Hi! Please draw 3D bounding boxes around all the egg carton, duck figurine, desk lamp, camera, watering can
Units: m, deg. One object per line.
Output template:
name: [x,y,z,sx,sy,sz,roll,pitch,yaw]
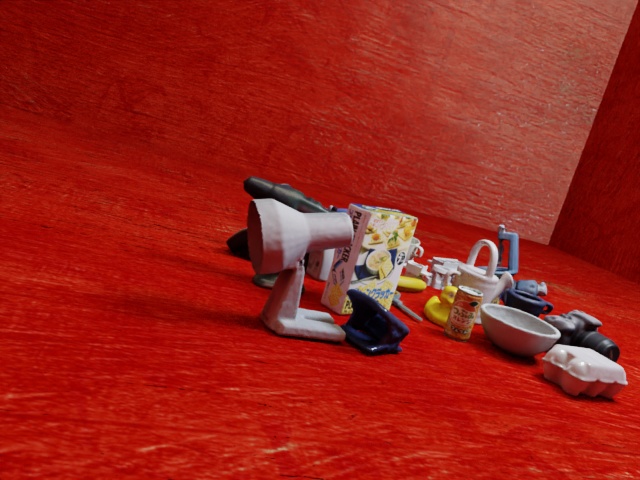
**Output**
egg carton: [0.503,0.252,1.094,0.151,0.069,0.107,11,12,-27]
duck figurine: [0.281,0.142,1.271,0.078,0.086,0.104,11,12,-26]
desk lamp: [-0.038,0.045,0.955,0.204,0.213,0.117,12,12,-23]
camera: [0.588,0.222,1.283,0.143,0.101,0.136,11,12,-27]
watering can: [0.377,0.094,1.366,0.173,0.194,0.100,6,15,-41]

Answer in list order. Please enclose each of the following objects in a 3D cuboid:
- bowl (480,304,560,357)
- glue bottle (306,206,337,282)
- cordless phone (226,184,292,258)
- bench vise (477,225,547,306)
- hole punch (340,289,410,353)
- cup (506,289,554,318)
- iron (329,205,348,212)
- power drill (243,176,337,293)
bowl: [0.411,0.199,1.207,0.167,0.075,0.167,16,11,-3]
glue bottle: [0.012,0.005,1.335,0.037,0.173,0.078,9,13,-31]
cordless phone: [-0.135,-0.050,1.362,0.093,0.185,0.148,22,12,27]
bench vise: [0.523,0.080,1.578,0.207,0.220,0.121,17,11,5]
hole punch: [0.096,0.139,1.006,0.101,0.091,0.108,6,15,-42]
cup: [0.493,0.179,1.374,0.118,0.095,0.091,14,11,-9]
iron: [0.062,-0.031,1.666,0.257,0.141,0.119,22,13,29]
power drill: [-0.067,-0.003,1.168,0.230,0.208,0.075,15,11,-8]
